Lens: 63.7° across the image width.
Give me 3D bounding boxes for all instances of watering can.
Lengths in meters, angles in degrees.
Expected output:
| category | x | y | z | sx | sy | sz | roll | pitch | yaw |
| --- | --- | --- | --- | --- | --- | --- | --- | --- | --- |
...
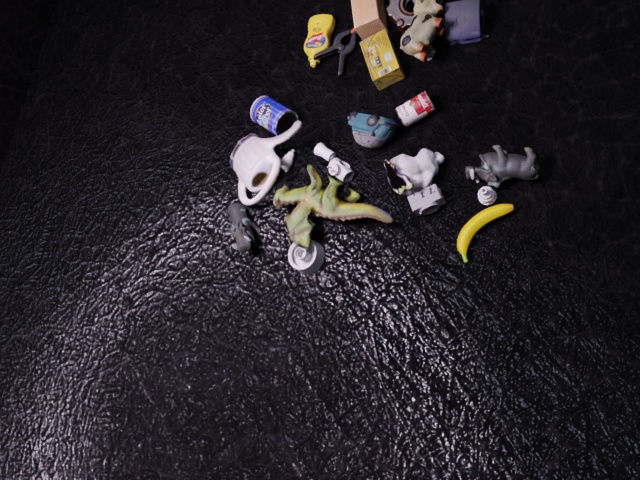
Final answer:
| category | x | y | z | sx | sy | sz | roll | pitch | yaw |
| --- | --- | --- | --- | --- | --- | --- | --- | --- | --- |
| watering can | -0.189 | -0.283 | 1.720 | 0.343 | 0.103 | 0.228 | -57 | 48 | 17 |

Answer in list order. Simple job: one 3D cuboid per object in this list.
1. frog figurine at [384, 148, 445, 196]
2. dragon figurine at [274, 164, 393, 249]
| category | x | y | z | sx | sy | sz | roll | pitch | yaw |
| --- | --- | --- | --- | --- | --- | --- | --- | --- | --- |
| frog figurine | 0.277 | -0.204 | 1.492 | 0.161 | 0.120 | 0.139 | -29 | 46 | -23 |
| dragon figurine | 0.005 | -0.079 | 1.568 | 0.416 | 0.121 | 0.242 | 38 | 94 | 34 |
